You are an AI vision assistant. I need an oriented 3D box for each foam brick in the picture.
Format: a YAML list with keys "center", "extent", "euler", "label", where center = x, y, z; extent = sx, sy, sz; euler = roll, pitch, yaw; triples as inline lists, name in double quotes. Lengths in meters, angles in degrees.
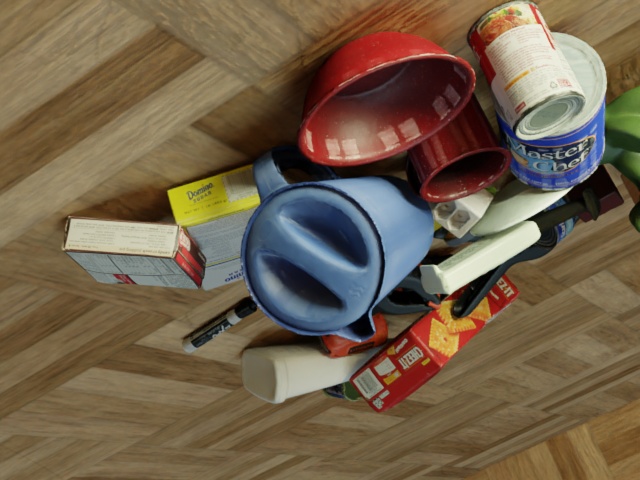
- center: [0.310, -0.068, 1.242]
  extent: [0.053, 0.078, 0.051]
  euler: [-29, 154, 17]
  label: "foam brick"

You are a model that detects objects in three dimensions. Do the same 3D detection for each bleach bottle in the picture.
- center: [0.019, 0.172, 1.509]
  extent: [0.250, 0.068, 0.103]
  euler: [-6, -170, -34]
  label: "bleach bottle"

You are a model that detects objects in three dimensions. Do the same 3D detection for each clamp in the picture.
- center: [0.070, 0.044, 1.264]
  extent: [0.171, 0.039, 0.120]
  euler: [8, 141, -14]
  label: "clamp"
- center: [0.234, -0.005, 1.338]
  extent: [0.210, 0.036, 0.164]
  euler: [-32, 132, 0]
  label: "clamp"

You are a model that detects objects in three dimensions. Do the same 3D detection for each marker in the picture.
- center: [-0.124, 0.106, 1.330]
  extent: [0.121, 0.020, 0.020]
  euler: [-33, 154, 26]
  label: "marker"

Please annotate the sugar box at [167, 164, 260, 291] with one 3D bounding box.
- center: [-0.091, -0.010, 1.070]
  extent: [0.093, 0.048, 0.176]
  euler: [-17, 160, -5]
  label: "sugar box"

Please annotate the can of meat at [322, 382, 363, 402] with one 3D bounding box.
- center: [0.062, 0.209, 1.626]
  extent: [0.102, 0.057, 0.084]
  euler: [-12, -177, -21]
  label: "can of meat"

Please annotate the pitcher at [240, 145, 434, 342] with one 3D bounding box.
- center: [0.025, -0.009, 1.014]
  extent: [0.145, 0.149, 0.242]
  euler: [13, -168, 17]
  label: "pitcher"

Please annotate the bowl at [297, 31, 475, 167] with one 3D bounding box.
- center: [0.048, -0.128, 0.913]
  extent: [0.162, 0.055, 0.162]
  euler: [-18, 157, -8]
  label: "bowl"

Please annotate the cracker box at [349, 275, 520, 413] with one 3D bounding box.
- center: [0.160, 0.134, 1.473]
  extent: [0.213, 0.072, 0.164]
  euler: [-33, 171, -42]
  label: "cracker box"

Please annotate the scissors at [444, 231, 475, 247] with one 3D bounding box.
- center: [0.210, -0.038, 1.202]
  extent: [0.096, 0.016, 0.202]
  euler: [-47, -171, -31]
  label: "scissors"

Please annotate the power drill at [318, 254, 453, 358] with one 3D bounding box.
- center: [0.085, 0.084, 1.417]
  extent: [0.184, 0.057, 0.188]
  euler: [-9, 153, -26]
  label: "power drill"

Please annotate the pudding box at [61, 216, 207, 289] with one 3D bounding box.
- center: [-0.172, 0.012, 1.002]
  extent: [0.113, 0.039, 0.090]
  euler: [2, 159, 11]
  label: "pudding box"

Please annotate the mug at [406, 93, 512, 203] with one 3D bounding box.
- center: [0.119, -0.088, 1.029]
  extent: [0.093, 0.081, 0.117]
  euler: [-6, 152, -32]
  label: "mug"

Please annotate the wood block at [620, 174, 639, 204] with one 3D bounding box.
- center: [0.446, -0.103, 1.266]
  extent: [0.090, 0.091, 0.206]
  euler: [-16, 157, -12]
  label: "wood block"

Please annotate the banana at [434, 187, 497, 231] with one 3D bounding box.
- center: [0.120, -0.010, 1.244]
  extent: [0.069, 0.037, 0.198]
  euler: [19, 143, -27]
  label: "banana"

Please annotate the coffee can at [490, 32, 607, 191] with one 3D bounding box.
- center: [0.220, -0.119, 1.020]
  extent: [0.103, 0.103, 0.140]
  euler: [-24, 157, 6]
  label: "coffee can"

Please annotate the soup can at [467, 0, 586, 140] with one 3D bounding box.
- center: [0.179, -0.147, 0.925]
  extent: [0.068, 0.102, 0.068]
  euler: [-18, 157, -8]
  label: "soup can"

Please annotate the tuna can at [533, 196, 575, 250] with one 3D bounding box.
- center: [0.259, -0.033, 1.263]
  extent: [0.033, 0.086, 0.086]
  euler: [-39, 162, -19]
  label: "tuna can"
